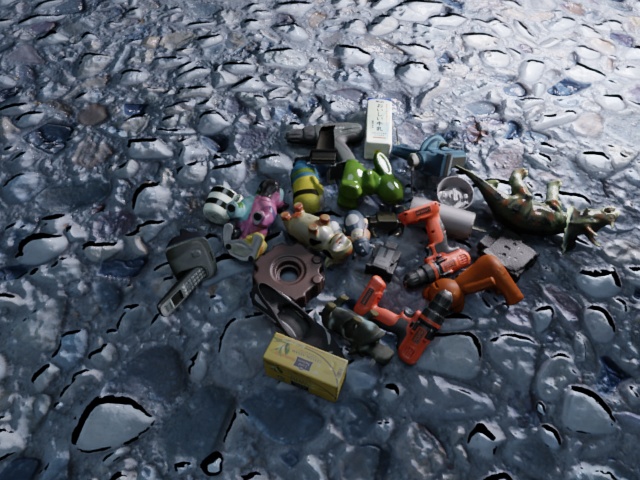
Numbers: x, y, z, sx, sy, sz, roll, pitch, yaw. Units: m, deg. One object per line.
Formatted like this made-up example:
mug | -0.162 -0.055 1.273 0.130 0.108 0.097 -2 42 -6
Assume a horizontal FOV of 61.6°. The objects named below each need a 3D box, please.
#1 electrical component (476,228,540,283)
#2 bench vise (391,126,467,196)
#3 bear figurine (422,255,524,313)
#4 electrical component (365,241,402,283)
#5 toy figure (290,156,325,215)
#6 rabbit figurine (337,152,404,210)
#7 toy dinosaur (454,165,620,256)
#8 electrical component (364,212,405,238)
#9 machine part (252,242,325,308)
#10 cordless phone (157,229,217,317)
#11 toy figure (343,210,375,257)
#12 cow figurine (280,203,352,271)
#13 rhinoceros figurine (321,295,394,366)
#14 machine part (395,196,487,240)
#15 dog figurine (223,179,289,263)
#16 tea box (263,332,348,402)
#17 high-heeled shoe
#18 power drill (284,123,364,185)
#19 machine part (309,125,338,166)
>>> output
electrical component | 0.466 0.037 1.355 0.134 0.058 0.115 39 60 24
bench vise | 0.283 -0.232 1.504 0.223 0.128 0.241 -22 33 -32
bear figurine | 0.352 0.125 1.267 0.196 0.120 0.132 -35 103 4
electrical component | 0.167 0.042 1.352 0.075 0.047 0.119 23 58 15
toy figure | -0.041 -0.146 1.469 0.089 0.082 0.180 -18 60 0
rabbit figurine | 0.143 -0.148 1.448 0.170 0.121 0.159 14 57 3
toy dinosaur | 0.535 -0.074 1.383 0.405 0.131 0.192 12 50 3
electrical component | 0.172 -0.040 1.418 0.102 0.045 0.078 -2 25 -6
machine part | -0.077 0.086 1.310 0.179 0.056 0.179 0 53 0
cordless phone | -0.331 0.077 1.253 0.089 0.146 0.184 19 52 22
toy figure | 0.095 -0.017 1.374 0.058 0.064 0.155 25 30 -25
cow figurine | -0.003 -0.004 1.352 0.195 0.127 0.085 25 55 33
rhinoceros figurine | 0.080 0.205 1.191 0.191 0.112 0.073 32 29 26
machine part | 0.316 -0.057 1.410 0.243 0.079 0.079 16 55 12
dog figurine | -0.156 -0.056 1.392 0.109 0.191 0.219 14 20 13
tea box | -0.031 0.272 1.146 0.170 0.098 0.068 17 55 13
high-heeled shoe | -0.045 0.180 1.185 0.249 0.145 0.086 26 58 19
power drill | 0.027 -0.258 1.561 0.232 0.085 0.207 -12 48 -9
machine part | 0.013 -0.261 1.492 0.084 0.039 0.139 -1 55 15
